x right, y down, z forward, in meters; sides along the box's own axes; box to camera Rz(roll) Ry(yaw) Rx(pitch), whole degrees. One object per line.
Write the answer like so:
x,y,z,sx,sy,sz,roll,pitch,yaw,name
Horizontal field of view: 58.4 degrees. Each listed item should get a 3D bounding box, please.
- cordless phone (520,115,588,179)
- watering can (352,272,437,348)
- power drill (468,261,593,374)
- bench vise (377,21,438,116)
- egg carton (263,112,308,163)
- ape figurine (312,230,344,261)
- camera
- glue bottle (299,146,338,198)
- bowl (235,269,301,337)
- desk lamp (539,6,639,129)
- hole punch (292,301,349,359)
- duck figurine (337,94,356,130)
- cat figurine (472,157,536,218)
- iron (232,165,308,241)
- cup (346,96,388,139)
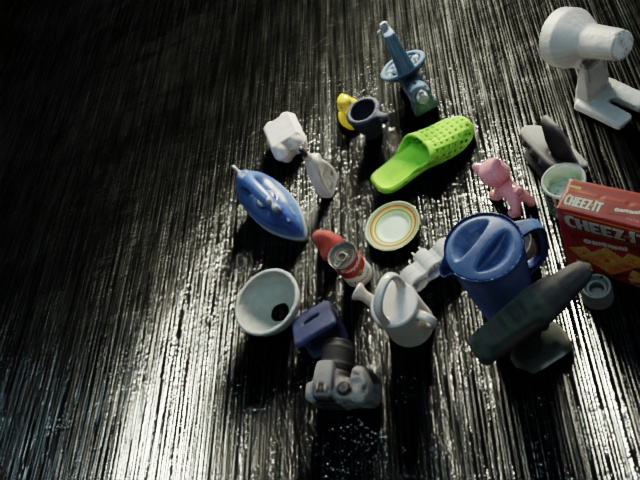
0.465,-0.210,1.166,0.094,0.186,0.147,-34,50,6,cordless phone
0.143,0.132,1.125,0.172,0.195,0.101,-7,58,26,watering can
0.369,0.146,0.981,0.229,0.209,0.075,-36,50,5,power drill
0.221,-0.431,1.417,0.121,0.220,0.206,-42,50,0,bench vise
-0.097,-0.289,1.603,0.107,0.070,0.150,-31,51,9,egg carton
0.012,0.005,1.344,0.076,0.092,0.078,-4,59,27,ape figurine
0.043,0.266,1.157,0.142,0.101,0.137,-8,58,25,camera
-0.009,-0.178,1.417,0.037,0.174,0.078,1,62,30,glue bottle
-0.108,0.155,1.328,0.167,0.075,0.167,-14,55,21,bowl
0.570,-0.367,1.188,0.118,0.214,0.202,-43,50,-1,desk lamp
-0.010,0.188,1.242,0.108,0.091,0.101,-34,50,6,hole punch
0.075,-0.358,1.540,0.077,0.086,0.104,-24,52,14,duck figurine
0.383,-0.123,1.201,0.067,0.118,0.127,-41,50,1,cat figurine
-0.133,-0.100,1.458,0.119,0.142,0.257,-46,50,-3,iron
0.135,-0.302,1.465,0.117,0.095,0.092,20,72,36,cup
